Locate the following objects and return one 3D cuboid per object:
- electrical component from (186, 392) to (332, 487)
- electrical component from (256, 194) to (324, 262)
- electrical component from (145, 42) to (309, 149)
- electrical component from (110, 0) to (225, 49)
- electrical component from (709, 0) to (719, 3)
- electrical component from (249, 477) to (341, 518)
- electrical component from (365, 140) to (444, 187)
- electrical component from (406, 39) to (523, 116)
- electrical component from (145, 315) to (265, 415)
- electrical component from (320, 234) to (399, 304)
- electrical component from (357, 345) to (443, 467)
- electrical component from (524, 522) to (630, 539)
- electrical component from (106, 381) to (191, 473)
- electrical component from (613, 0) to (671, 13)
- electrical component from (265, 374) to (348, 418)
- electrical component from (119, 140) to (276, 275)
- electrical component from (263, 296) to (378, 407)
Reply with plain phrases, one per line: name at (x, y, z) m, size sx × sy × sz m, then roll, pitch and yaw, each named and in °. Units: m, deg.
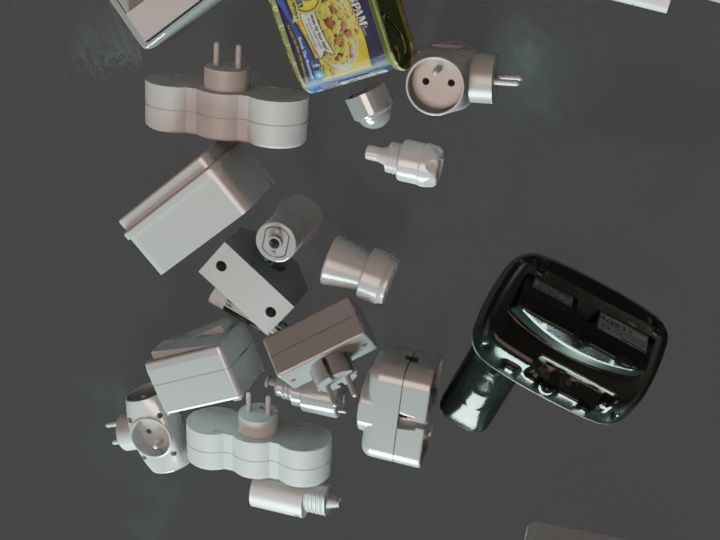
electrical component at (-0.093, 0.146, 0.982) m, size 0.138 × 0.052 × 0.073 m, roll 8°, pitch 113°, yaw 14°
electrical component at (-0.060, -0.033, 0.894) m, size 0.044 × 0.065 × 0.044 m, roll 6°, pitch 113°, yaw 14°
electrical component at (-0.108, -0.147, 0.870) m, size 0.138 × 0.052 × 0.073 m, roll 10°, pitch 113°, yaw 13°
electrical component at (-0.145, -0.226, 0.845) m, size 0.096 × 0.061 × 0.061 m, roll -30°, pitch 101°, yaw 25°
electrical component at (0.300, -0.213, 0.717) m, size 0.150 × 0.061 × 0.089 m, roll 18°, pitch 115°, yaw 9°
electrical component at (-0.057, 0.207, 1.001) m, size 0.081 × 0.043 × 0.043 m, roll 11°, pitch 114°, yaw 12°
electrical component at (0.035, -0.088, 0.861) m, size 0.061 × 0.035 × 0.035 m, roll 14°, pitch 114°, yaw 13°
electrical component at (0.081, -0.144, 0.802) m, size 0.079 × 0.077 × 0.043 m, roll 6°, pitch 113°, yaw 14°
electrical component at (-0.146, 0.085, 0.968) m, size 0.096 × 0.061 × 0.061 m, roll -14°, pitch 106°, yaw 21°
electrical component at (0.000, 0.000, 0.901) m, size 0.055 × 0.045 × 0.045 m, roll 21°, pitch 115°, yaw 7°
electrical component at (0.033, 0.116, 0.932) m, size 0.059 × 0.053 × 0.095 m, roll 12°, pitch 114°, yaw 12°
electrical component at (0.195, 0.277, 0.947) m, size 0.113 × 0.057 × 0.078 m, roll 8°, pitch 113°, yaw 13°
electrical component at (-0.205, 0.151, 1.022) m, size 0.079 × 0.044 × 0.077 m, roll -10°, pitch 107°, yaw 20°
electrical component at (0.199, -0.232, 0.746) m, size 0.056 × 0.050 × 0.089 m, roll 17°, pitch 115°, yaw 9°
electrical component at (-0.046, 0.106, 0.959) m, size 0.078 × 0.040 × 0.040 m, roll 10°, pitch 113°, yaw 13°
electrical component at (-0.137, -0.057, 0.900) m, size 0.113 × 0.078 × 0.057 m, roll -34°, pitch 102°, yaw 25°
electrical component at (-0.026, 0.078, 0.908) m, size 0.083 × 0.047 × 0.075 m, roll -27°, pitch 67°, yaw 5°
